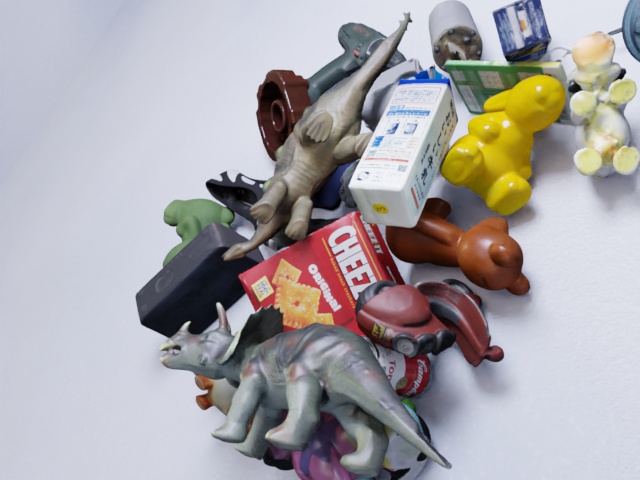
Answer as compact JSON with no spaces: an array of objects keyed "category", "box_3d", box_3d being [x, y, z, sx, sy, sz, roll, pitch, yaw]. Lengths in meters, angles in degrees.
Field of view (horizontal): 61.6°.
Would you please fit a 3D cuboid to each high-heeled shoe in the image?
[{"category":"high-heeled shoe","box_3d":[-0.153,-0.063,1.020,0.145,0.086,0.249,-4,33,-4]}]

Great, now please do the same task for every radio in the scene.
[{"category":"radio","box_3d":[-0.219,0.081,0.981,0.229,0.131,0.073,-43,45,10]}]

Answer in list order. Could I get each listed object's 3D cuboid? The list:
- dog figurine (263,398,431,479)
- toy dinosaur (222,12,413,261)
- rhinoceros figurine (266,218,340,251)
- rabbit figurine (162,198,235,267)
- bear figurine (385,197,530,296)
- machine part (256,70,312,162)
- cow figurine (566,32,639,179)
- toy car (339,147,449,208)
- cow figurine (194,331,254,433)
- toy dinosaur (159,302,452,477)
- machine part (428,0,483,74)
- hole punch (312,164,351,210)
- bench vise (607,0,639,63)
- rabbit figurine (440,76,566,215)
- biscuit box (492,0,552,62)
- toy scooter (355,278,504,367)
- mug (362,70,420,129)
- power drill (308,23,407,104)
[{"category":"dog figurine","box_3d":[0.014,0.243,0.693,0.191,0.108,0.219,-54,40,-1]},{"category":"toy dinosaur","box_3d":[0.006,-0.152,0.801,0.471,0.105,0.199,-49,21,6]},{"category":"rhinoceros figurine","box_3d":[-0.002,-0.003,0.866,0.191,0.112,0.073,0,65,32]},{"category":"rabbit figurine","box_3d":[-0.237,0.011,1.059,0.159,0.121,0.170,0,46,17]},{"category":"bear figurine","box_3d":[0.186,-0.011,0.704,0.196,0.120,0.132,11,67,43]},{"category":"machine part","box_3d":[-0.069,-0.243,1.058,0.180,0.056,0.179,31,126,55]},{"category":"cow figurine","box_3d":[0.338,-0.158,0.647,0.068,0.098,0.167,-4,92,24]},{"category":"toy car","box_3d":[0.116,-0.120,0.881,0.202,0.056,0.073,-28,48,24]},{"category":"cow figurine","box_3d":[-0.130,0.215,0.836,0.195,0.127,0.085,28,124,34]},{"category":"toy dinosaur","box_3d":[-0.016,0.156,0.626,0.405,0.131,0.192,-8,54,36]},{"category":"machine part","box_3d":[0.220,-0.336,0.885,0.079,0.079,0.243,-27,27,25]},{"category":"hole punch","box_3d":[-0.013,-0.123,0.974,0.116,0.092,0.142,9,73,48]},{"category":"bench vise","box_3d":[0.419,-0.223,0.628,0.129,0.223,0.241,-6,27,26]},{"category":"rabbit figurine","box_3d":[0.260,-0.142,0.716,0.173,0.122,0.162,-60,-5,38]},{"category":"biscuit box","box_3d":[0.284,-0.288,0.755,0.059,0.202,0.062,-16,97,25]},{"category":"toy scooter","box_3d":[0.139,0.102,0.638,0.135,0.184,0.075,52,137,47]},{"category":"mug","box_3d":[0.116,-0.218,0.853,0.107,0.080,0.109,13,83,53]},{"category":"power drill","box_3d":[0.051,-0.332,1.064,0.207,0.086,0.232,-41,43,18]}]
